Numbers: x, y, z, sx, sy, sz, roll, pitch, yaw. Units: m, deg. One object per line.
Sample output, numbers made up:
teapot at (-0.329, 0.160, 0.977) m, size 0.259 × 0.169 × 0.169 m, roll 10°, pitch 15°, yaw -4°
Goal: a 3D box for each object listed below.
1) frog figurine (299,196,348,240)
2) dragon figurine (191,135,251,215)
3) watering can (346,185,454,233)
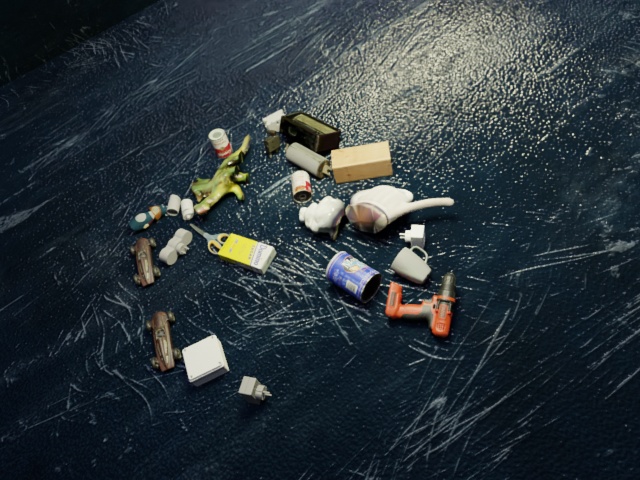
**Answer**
frog figurine at (0.005, -0.087, 1.727) m, size 0.160 × 0.121 × 0.138 m, roll 25°, pitch 83°, yaw 16°
dragon figurine at (-0.391, -0.242, 1.964) m, size 0.242 × 0.119 × 0.421 m, roll -12°, pitch 43°, yaw 16°
watering can at (0.233, -0.107, 1.660) m, size 0.349 × 0.102 × 0.228 m, roll 11°, pitch 36°, yaw 38°
